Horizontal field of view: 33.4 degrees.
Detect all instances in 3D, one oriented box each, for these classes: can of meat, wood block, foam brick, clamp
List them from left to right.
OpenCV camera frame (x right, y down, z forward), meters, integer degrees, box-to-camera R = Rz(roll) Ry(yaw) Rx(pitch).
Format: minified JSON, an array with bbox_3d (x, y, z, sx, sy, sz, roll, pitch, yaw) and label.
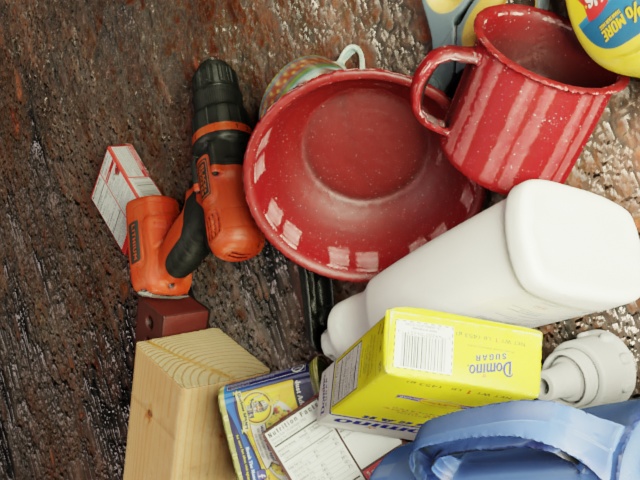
[{"bbox_3d":[-0.142,0.094,1.013,0.053,0.051,0.078,28,118,47],"label":"foam brick"},{"bbox_3d":[-0.118,0.197,0.971,0.091,0.090,0.206,32,121,46],"label":"wood block"},{"bbox_3d":[-0.026,0.151,0.837,0.084,0.057,0.102,-16,81,9],"label":"can of meat"},{"bbox_3d":[-0.005,0.001,0.834,0.120,0.039,0.171,-58,46,35],"label":"clamp"}]

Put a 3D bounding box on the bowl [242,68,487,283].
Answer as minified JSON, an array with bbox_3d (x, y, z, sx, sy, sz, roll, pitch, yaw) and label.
[{"bbox_3d":[0.030,-0.051,0.721,0.055,0.162,0.162,-84,12,-58],"label":"bowl"}]

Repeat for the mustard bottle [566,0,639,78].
[{"bbox_3d":[0.170,-0.146,0.568,0.096,0.058,0.192,-39,67,46],"label":"mustard bottle"}]

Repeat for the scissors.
[{"bbox_3d":[0.072,-0.126,0.715,0.096,0.016,0.202,55,138,3],"label":"scissors"}]

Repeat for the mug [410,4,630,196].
[{"bbox_3d":[0.108,-0.080,0.618,0.093,0.117,0.082,-102,25,-48],"label":"mug"}]

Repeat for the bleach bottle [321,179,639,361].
[{"bbox_3d":[0.077,0.038,0.683,0.251,0.102,0.068,-27,59,50],"label":"bleach bottle"}]

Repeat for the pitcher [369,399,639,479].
[{"bbox_3d":[0.123,0.158,0.618,0.243,0.144,0.149,-22,82,54],"label":"pitcher"}]

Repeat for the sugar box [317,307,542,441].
[{"bbox_3d":[0.062,0.091,0.671,0.176,0.093,0.048,120,159,-65],"label":"sugar box"}]

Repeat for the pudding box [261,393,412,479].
[{"bbox_3d":[0.024,0.162,0.775,0.090,0.039,0.113,-35,74,10],"label":"pudding box"}]

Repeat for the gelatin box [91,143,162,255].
[{"bbox_3d":[-0.193,-0.041,1.073,0.089,0.030,0.073,55,136,31],"label":"gelatin box"}]

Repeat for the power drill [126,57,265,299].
[{"bbox_3d":[-0.113,-0.042,0.938,0.188,0.057,0.184,-41,50,51],"label":"power drill"}]
